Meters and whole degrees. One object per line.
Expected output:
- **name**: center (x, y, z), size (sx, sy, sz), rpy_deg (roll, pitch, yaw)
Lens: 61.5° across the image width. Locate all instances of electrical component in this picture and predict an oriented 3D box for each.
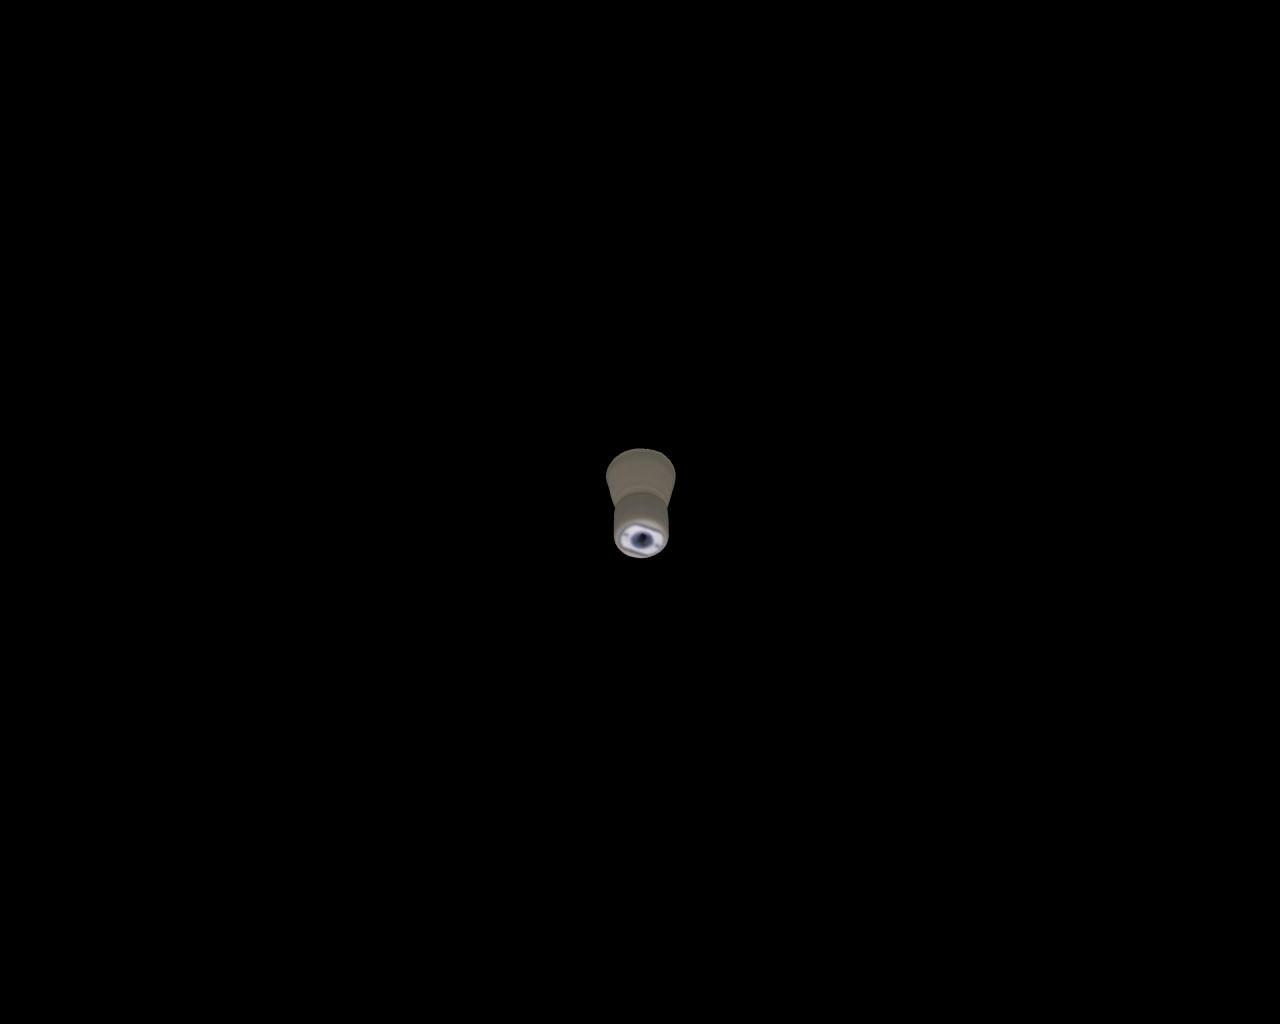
- **electrical component**: center (0.001, -0.003, 0.650), size (0.044, 0.044, 0.065), rpy_deg (0, 41, 0)
